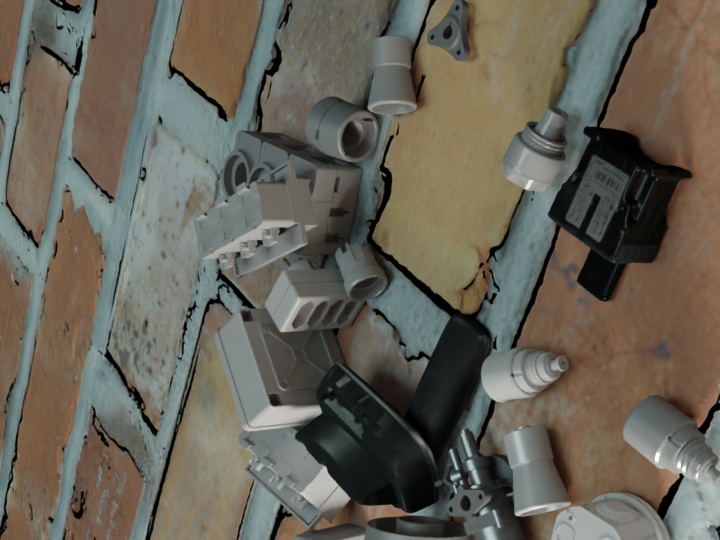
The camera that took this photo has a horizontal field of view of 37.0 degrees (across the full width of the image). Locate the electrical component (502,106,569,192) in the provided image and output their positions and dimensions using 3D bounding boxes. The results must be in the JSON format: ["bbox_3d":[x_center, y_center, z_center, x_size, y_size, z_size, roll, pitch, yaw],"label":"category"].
[{"bbox_3d":[0.137,-0.094,0.819,0.043,0.043,0.062,49,127,39],"label":"electrical component"}]

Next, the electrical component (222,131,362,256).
[{"bbox_3d":[-0.073,-0.079,1.076,0.150,0.062,0.089,29,114,48],"label":"electrical component"}]

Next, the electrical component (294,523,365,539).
[{"bbox_3d":[-0.037,0.273,1.041,0.077,0.066,0.047,2,93,52],"label":"electrical component"}]

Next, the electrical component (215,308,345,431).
[{"bbox_3d":[-0.072,0.094,1.046,0.056,0.109,0.108,-44,58,41],"label":"electrical component"}]

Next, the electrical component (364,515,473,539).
[{"bbox_3d":[0.050,0.242,0.907,0.099,0.099,0.064,0,85,52],"label":"electrical component"}]

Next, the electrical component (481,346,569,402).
[{"bbox_3d":[0.130,0.079,0.839,0.078,0.040,0.040,-22,74,50],"label":"electrical component"}]

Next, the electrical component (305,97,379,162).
[{"bbox_3d":[-0.015,-0.130,1.007,0.047,0.055,0.055,27,112,45],"label":"electrical component"}]

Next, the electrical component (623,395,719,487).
[{"bbox_3d":[0.215,0.119,0.730,0.078,0.040,0.040,41,123,43],"label":"electrical component"}]

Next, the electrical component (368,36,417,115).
[{"bbox_3d":[0.029,-0.175,0.959,0.044,0.044,0.065,-9,80,52],"label":"electrical component"}]

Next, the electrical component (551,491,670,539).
[{"bbox_3d":[0.179,0.202,0.772,0.080,0.051,0.080,3,94,52],"label":"electrical component"}]

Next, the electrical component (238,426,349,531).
[{"bbox_3d":[-0.064,0.190,1.064,0.078,0.063,0.121,-48,41,-11],"label":"electrical component"}]

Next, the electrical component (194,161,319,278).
[{"bbox_3d":[-0.102,-0.045,1.009,0.121,0.063,0.078,-24,73,50],"label":"electrical component"}]

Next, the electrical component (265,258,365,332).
[{"bbox_3d":[-0.049,0.015,1.032,0.075,0.083,0.047,57,132,34],"label":"electrical component"}]

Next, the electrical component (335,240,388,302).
[{"bbox_3d":[0.000,0.000,1.004,0.040,0.040,0.046,-54,46,38],"label":"electrical component"}]

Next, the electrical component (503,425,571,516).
[{"bbox_3d":[0.135,0.154,0.836,0.044,0.044,0.065,-35,59,47],"label":"electrical component"}]
